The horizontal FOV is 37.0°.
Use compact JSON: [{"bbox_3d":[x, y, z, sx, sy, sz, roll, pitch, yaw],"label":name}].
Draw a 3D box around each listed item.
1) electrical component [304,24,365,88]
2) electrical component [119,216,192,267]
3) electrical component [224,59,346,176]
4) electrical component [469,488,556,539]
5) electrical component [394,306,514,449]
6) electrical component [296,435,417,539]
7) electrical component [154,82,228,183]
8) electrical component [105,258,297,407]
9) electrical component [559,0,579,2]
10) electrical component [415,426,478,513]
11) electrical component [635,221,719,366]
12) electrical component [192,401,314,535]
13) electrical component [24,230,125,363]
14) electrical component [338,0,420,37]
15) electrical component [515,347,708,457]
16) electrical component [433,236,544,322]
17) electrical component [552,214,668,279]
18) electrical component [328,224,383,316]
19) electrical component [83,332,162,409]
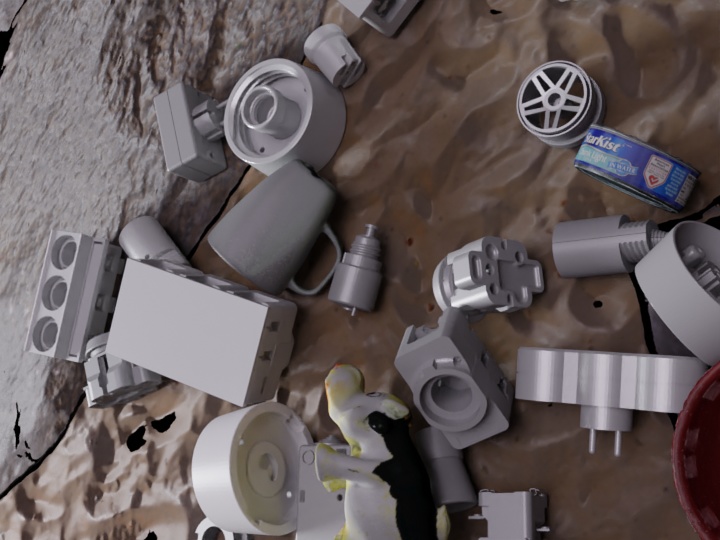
[{"bbox_3d":[-0.022,-0.192,0.968,0.040,0.040,0.046,-43,66,17],"label":"electrical component"},{"bbox_3d":[-0.193,-0.010,1.032,0.043,0.043,0.081,-49,59,13],"label":"electrical component"},{"bbox_3d":[-0.074,-0.139,0.976,0.108,0.060,0.108,-8,75,31],"label":"electrical component"},{"bbox_3d":[0.113,0.194,0.794,0.081,0.042,0.063,-7,74,30],"label":"electrical component"},{"bbox_3d":[0.072,0.083,0.810,0.050,0.055,0.089,-28,106,24],"label":"electrical component"},{"bbox_3d":[-0.004,0.183,0.866,0.100,0.048,0.099,-6,76,31],"label":"electrical component"},{"bbox_3d":[-0.149,-0.139,1.031,0.076,0.047,0.083,-25,67,25],"label":"electrical component"},{"bbox_3d":[-0.139,0.052,0.952,0.150,0.062,0.089,18,97,24],"label":"electrical component"},{"bbox_3d":[0.187,-0.265,0.846,0.100,0.048,0.099,-5,77,31],"label":"electrical component"},{"bbox_3d":[0.065,0.153,0.835,0.044,0.044,0.065,-22,63,26],"label":"electrical component"},{"bbox_3d":[0.237,0.015,0.726,0.064,0.099,0.099,-43,60,24],"label":"electrical component"},{"bbox_3d":[-0.092,0.167,0.893,0.060,0.108,0.108,-14,72,36],"label":"electrical component"},{"bbox_3d":[-0.282,0.027,1.068,0.079,0.063,0.121,8,83,33],"label":"electrical component"},{"bbox_3d":[-0.008,-0.305,0.972,0.105,0.060,0.186,-51,58,12],"label":"electrical component"},{"bbox_3d":[0.177,0.096,0.770,0.138,0.052,0.073,1,85,33],"label":"electrical component"},{"bbox_3d":[0.094,0.009,0.832,0.057,0.078,0.058,-23,66,49],"label":"electrical component"},{"bbox_3d":[0.188,-0.019,0.794,0.081,0.043,0.043,-6,76,31],"label":"electrical component"},{"bbox_3d":[0.000,0.000,0.910,0.040,0.040,0.078,14,86,34],"label":"electrical component"},{"bbox_3d":[-0.229,0.092,1.024,0.078,0.058,0.057,-25,70,25],"label":"electrical component"}]
